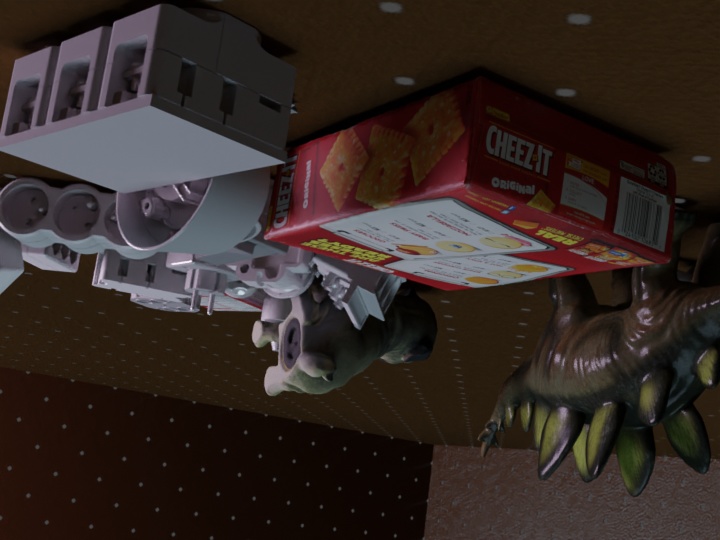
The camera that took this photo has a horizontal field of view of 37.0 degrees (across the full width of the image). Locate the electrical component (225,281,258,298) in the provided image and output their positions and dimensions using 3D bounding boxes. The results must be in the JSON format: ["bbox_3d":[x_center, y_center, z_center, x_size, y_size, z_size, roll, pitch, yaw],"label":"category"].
[{"bbox_3d":[-0.122,0.008,1.092,0.043,0.043,0.062,8,169,-3],"label":"electrical component"}]

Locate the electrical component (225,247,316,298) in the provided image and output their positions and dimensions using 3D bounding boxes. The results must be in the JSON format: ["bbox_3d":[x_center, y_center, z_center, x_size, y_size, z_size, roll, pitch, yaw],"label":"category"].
[{"bbox_3d":[-0.074,-0.007,0.965,0.078,0.058,0.057,2,164,24],"label":"electrical component"}]

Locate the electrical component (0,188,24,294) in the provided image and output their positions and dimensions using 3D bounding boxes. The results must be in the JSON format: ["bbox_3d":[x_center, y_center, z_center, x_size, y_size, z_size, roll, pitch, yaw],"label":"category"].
[{"bbox_3d":[-0.332,-0.031,0.938,0.061,0.096,0.062,2,156,-41],"label":"electrical component"}]

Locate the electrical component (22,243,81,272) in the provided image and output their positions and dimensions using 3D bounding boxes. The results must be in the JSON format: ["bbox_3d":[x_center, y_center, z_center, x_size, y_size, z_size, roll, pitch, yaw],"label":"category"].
[{"bbox_3d":[-0.313,-0.031,1.022,0.077,0.047,0.065,5,167,13],"label":"electrical component"}]

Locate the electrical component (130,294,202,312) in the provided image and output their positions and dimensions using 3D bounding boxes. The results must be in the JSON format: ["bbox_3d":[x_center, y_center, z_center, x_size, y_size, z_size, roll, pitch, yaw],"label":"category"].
[{"bbox_3d":[-0.204,0.013,1.146,0.080,0.051,0.080,7,168,1],"label":"electrical component"}]

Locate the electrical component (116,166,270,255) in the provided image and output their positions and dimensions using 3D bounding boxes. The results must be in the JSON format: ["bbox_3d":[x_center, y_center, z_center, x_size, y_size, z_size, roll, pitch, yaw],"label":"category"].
[{"bbox_3d":[-0.106,-0.056,0.663,0.099,0.099,0.064,-1,171,35],"label":"electrical component"}]

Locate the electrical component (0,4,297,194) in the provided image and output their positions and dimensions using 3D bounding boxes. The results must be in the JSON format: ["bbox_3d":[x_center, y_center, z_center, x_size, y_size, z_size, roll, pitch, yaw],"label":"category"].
[{"bbox_3d":[-0.118,-0.092,0.591,0.150,0.061,0.089,-5,163,44],"label":"electrical component"}]

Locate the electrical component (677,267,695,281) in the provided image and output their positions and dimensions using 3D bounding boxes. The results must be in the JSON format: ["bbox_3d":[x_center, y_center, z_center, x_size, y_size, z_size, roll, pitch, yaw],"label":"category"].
[{"bbox_3d":[0.286,0.017,0.896,0.062,0.048,0.048,18,165,-17],"label":"electrical component"}]

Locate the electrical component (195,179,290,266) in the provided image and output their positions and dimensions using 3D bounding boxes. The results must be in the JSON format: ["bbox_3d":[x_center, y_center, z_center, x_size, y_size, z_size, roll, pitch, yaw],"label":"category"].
[{"bbox_3d":[-0.105,-0.039,0.824,0.096,0.061,0.062,-2,165,37],"label":"electrical component"}]

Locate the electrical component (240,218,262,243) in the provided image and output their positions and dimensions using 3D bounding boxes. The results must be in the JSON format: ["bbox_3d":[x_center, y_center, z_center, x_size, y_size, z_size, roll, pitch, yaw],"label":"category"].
[{"bbox_3d":[-0.092,-0.055,0.731,0.044,0.065,0.044,-7,158,-3],"label":"electrical component"}]

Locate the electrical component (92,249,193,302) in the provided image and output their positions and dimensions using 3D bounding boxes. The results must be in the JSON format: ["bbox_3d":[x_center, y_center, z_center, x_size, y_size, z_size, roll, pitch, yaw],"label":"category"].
[{"bbox_3d":[-0.208,-0.006,1.047,0.089,0.055,0.050,12,167,-22],"label":"electrical component"}]

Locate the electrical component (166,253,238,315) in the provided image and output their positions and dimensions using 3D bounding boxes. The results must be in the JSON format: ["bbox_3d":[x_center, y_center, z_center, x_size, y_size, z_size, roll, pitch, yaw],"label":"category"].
[{"bbox_3d":[-0.142,0.003,1.001,0.066,0.076,0.047,18,164,-40],"label":"electrical component"}]

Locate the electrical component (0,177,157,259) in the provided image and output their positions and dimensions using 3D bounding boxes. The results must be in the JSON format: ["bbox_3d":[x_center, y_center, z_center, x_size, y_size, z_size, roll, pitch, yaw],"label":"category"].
[{"bbox_3d":[-0.232,-0.039,0.920,0.138,0.052,0.073,7,168,4],"label":"electrical component"}]

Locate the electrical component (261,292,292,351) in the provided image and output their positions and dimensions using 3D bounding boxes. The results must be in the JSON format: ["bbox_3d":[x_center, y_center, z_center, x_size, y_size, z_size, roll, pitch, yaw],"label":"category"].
[{"bbox_3d":[-0.084,0.048,1.162,0.043,0.081,0.043,7,168,2],"label":"electrical component"}]

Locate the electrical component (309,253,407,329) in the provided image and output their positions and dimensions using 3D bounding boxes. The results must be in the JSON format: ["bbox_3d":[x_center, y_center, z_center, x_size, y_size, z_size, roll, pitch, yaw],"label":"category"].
[{"bbox_3d":[0.000,0.000,0.932,0.063,0.078,0.121,28,171,11],"label":"electrical component"}]
